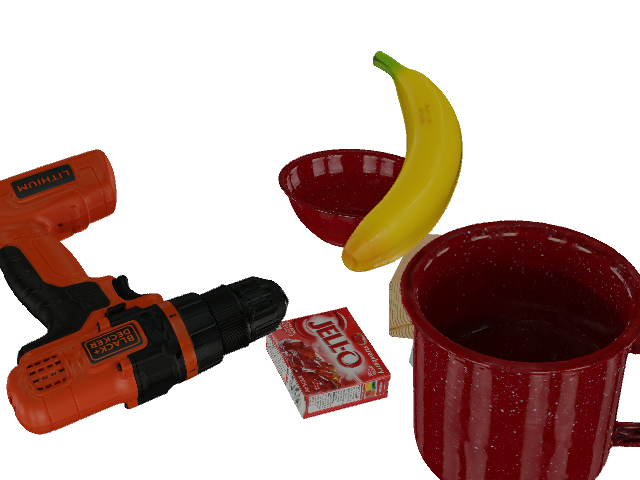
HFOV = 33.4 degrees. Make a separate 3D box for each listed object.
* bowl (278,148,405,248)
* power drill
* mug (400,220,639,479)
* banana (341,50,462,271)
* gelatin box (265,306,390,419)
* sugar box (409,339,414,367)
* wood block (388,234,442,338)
[{"bbox_3d":[0.037,-0.036,1.062,0.162,0.055,0.162,3,28,-2],"label":"bowl"},{"bbox_3d":[-0.137,0.022,0.705,0.184,0.057,0.188,-21,52,-22],"label":"power drill"},{"bbox_3d":[0.090,0.052,0.423,0.117,0.081,0.093,7,36,14],"label":"mug"},{"bbox_3d":[0.058,-0.049,0.703,0.069,0.197,0.037,7,-42,3],"label":"banana"},{"bbox_3d":[0.004,0.095,0.852,0.073,0.030,0.089,-11,39,-19],"label":"gelatin box"},{"bbox_3d":[0.204,0.123,1.305,0.176,0.093,0.048,5,17,-18],"label":"sugar box"},{"bbox_3d":[0.168,0.067,1.630,0.091,0.090,0.206,4,22,14],"label":"wood block"}]
